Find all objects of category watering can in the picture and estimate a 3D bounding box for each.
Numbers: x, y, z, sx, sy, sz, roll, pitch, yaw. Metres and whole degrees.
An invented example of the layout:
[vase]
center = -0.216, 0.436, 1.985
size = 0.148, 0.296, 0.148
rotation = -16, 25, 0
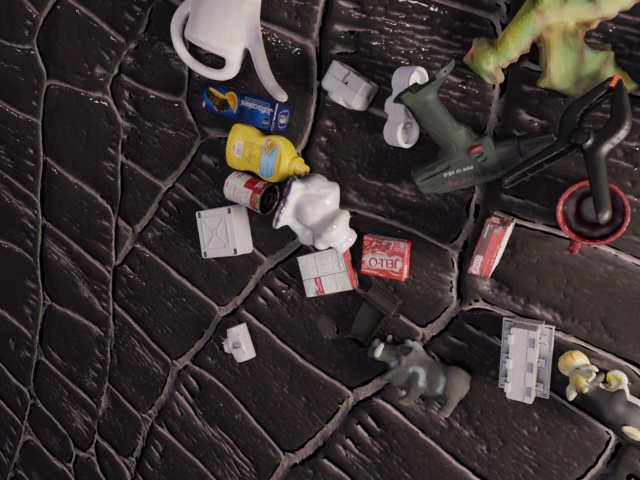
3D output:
[watering can]
center = -0.170, -0.426, 1.043
size = 0.351, 0.104, 0.221
rotation = 30, 110, 25

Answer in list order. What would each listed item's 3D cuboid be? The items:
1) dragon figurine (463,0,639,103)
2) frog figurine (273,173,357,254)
[dragon figurine]
center = 0.402, -0.319, 0.738
size = 0.410, 0.124, 0.239
rotation = 1, 114, 33
[frog figurine]
center = 0.003, -0.050, 0.993
size = 0.159, 0.123, 0.137
rotation = 25, 97, 2
